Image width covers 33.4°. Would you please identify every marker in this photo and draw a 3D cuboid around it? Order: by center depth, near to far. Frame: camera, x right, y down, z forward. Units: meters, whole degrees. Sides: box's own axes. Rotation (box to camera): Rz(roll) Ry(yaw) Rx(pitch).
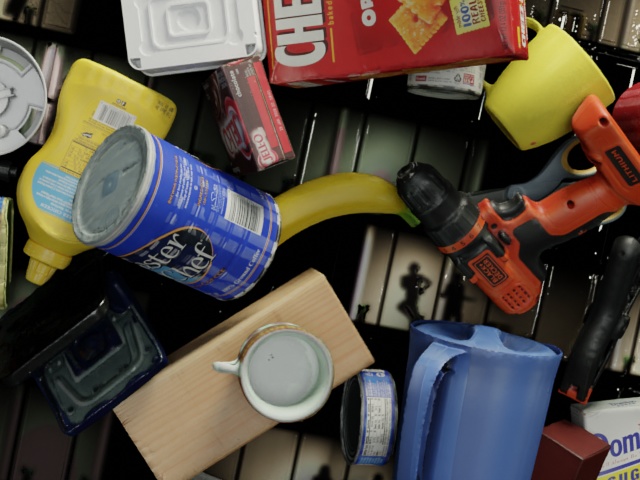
[{"bbox_3d":[-0.321,-0.068,0.916,0.121,0.020,0.020,9,92,-9],"label":"marker"}]

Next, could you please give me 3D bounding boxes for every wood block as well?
[{"bbox_3d":[-0.067,0.118,0.926,0.206,0.090,0.091,-31,96,-5],"label":"wood block"}]

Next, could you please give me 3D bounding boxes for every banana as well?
[{"bbox_3d":[-0.008,-0.018,0.953,0.197,0.037,0.069,-17,95,-7],"label":"banana"}]

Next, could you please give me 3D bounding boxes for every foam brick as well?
[{"bbox_3d":[0.218,0.211,0.969,0.052,0.051,0.078,-6,120,-47],"label":"foam brick"}]

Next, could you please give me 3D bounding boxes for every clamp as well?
[{"bbox_3d":[0.259,0.067,0.963,0.039,0.120,0.171,24,93,31],"label":"clamp"}]

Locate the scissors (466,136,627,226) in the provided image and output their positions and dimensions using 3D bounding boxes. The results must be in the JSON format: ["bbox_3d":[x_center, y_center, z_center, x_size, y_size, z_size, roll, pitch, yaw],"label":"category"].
[{"bbox_3d":[0.191,-0.061,0.990,0.201,0.016,0.096,9,90,-8],"label":"scissors"}]

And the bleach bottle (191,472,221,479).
[{"bbox_3d":[-0.132,0.336,0.943,0.102,0.068,0.251,26,91,-10],"label":"bleach bottle"}]

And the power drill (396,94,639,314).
[{"bbox_3d":[0.183,-0.041,0.928,0.188,0.057,0.184,-36,118,19],"label":"power drill"}]

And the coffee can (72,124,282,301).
[{"bbox_3d":[-0.117,-0.020,0.878,0.140,0.103,0.103,27,89,-38],"label":"coffee can"}]

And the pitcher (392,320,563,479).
[{"bbox_3d":[0.119,0.196,0.933,0.149,0.145,0.243,8,95,-11],"label":"pitcher"}]

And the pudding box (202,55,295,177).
[{"bbox_3d":[-0.062,-0.102,0.903,0.039,0.113,0.090,-19,95,-11],"label":"pudding box"}]

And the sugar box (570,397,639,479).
[{"bbox_3d":[0.290,0.240,1.005,0.093,0.048,0.176,-5,95,-7],"label":"sugar box"}]

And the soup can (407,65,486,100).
[{"bbox_3d":[0.116,-0.179,0.946,0.068,0.068,0.102,6,93,-8],"label":"soup can"}]

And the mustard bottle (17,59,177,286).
[{"bbox_3d":[-0.204,-0.050,0.913,0.096,0.058,0.191,25,89,-19],"label":"mustard bottle"}]

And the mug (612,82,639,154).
[{"bbox_3d":[0.327,-0.115,0.972,0.117,0.081,0.093,-37,97,-5],"label":"mug"}]

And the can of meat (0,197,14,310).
[{"bbox_3d":[-0.306,0.010,0.904,0.084,0.057,0.102,3,93,-11],"label":"can of meat"}]

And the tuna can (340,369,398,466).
[{"bbox_3d":[0.043,0.157,0.945,0.033,0.086,0.086,4,92,-10],"label":"tuna can"}]

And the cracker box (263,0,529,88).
[{"bbox_3d":[0.058,-0.220,0.889,0.214,0.072,0.164,-4,93,21],"label":"cracker box"}]
